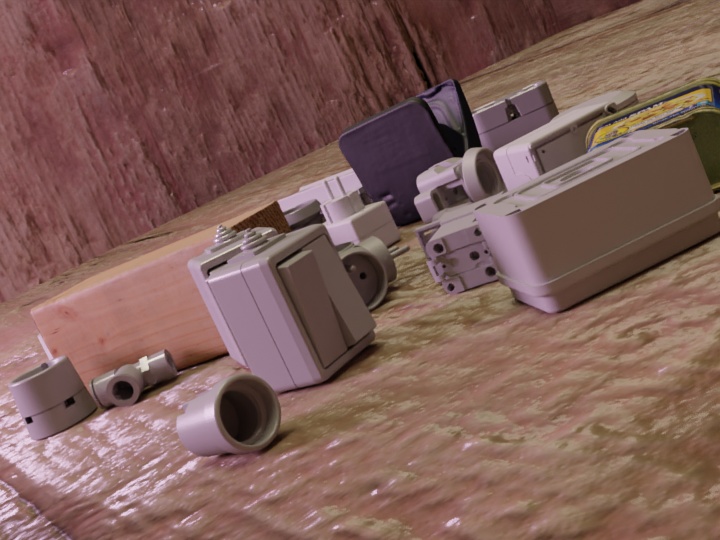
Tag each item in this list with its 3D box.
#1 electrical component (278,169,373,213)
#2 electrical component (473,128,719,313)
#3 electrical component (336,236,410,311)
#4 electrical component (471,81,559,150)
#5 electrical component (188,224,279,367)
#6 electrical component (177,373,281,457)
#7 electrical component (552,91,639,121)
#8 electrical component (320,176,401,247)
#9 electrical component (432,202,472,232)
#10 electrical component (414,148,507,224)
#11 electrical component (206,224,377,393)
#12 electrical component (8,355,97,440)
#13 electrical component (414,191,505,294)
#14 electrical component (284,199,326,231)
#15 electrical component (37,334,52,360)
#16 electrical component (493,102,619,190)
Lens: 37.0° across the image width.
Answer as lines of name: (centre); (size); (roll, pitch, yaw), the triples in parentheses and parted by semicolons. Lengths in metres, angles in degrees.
electrical component: (-0.020, -0.069, 1.150); (0.121, 0.063, 0.079); (-16, 13, 39)
electrical component: (0.129, -0.028, 0.587); (0.113, 0.057, 0.078); (-26, 10, -6)
electrical component: (0.000, 0.000, 0.788); (0.079, 0.044, 0.077); (-28, 10, -20)
electrical component: (0.175, -0.166, 1.210); (0.095, 0.059, 0.053); (-23, 10, 7)
electrical component: (-0.077, 0.012, 0.754); (0.062, 0.096, 0.061); (-27, 10, -14)
electrical component: (-0.070, 0.078, 0.562); (0.040, 0.040, 0.046); (-33, 6, -41)
electrical component: (0.198, -0.114, 0.896); (0.080, 0.051, 0.080); (-24, 10, 4)
electrical component: (-0.012, -0.049, 0.986); (0.047, 0.076, 0.066); (-32, 12, -36)
electrical component: (0.086, -0.034, 0.794); (0.061, 0.035, 0.035); (-16, 12, 28)
electrical component: (0.090, -0.070, 0.909); (0.057, 0.058, 0.078); (-20, 10, 38)
electrical component: (-0.040, 0.017, 0.642); (0.061, 0.096, 0.062); (-17, 12, 39)
electrical component: (-0.241, 0.099, 0.840); (0.055, 0.047, 0.055); (-24, 10, 4)
electrical component: (0.075, -0.017, 0.704); (0.081, 0.042, 0.064); (-20, 12, 27)
electrical component: (-0.055, -0.035, 1.071); (0.058, 0.057, 0.078); (-29, 11, -26)
electrical component: (-0.269, 0.070, 1.050); (0.080, 0.051, 0.080); (-24, 9, 4)
electrical component: (0.155, -0.079, 0.785); (0.096, 0.061, 0.061); (-28, 10, -20)
